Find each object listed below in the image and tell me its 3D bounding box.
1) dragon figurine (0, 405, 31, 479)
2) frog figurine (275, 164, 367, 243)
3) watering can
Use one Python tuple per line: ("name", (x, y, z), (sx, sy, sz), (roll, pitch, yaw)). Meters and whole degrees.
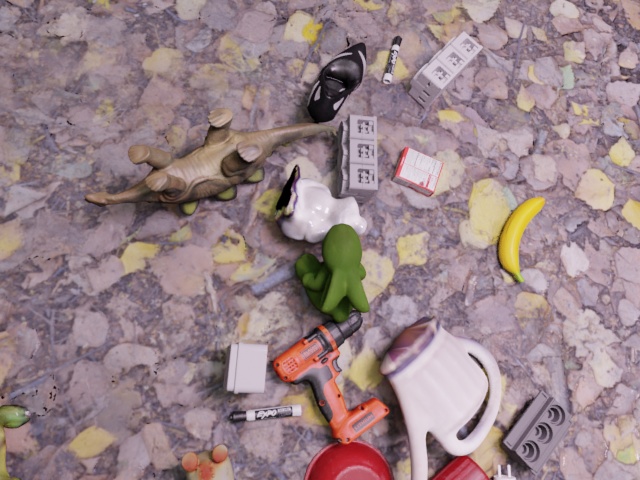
("dragon figurine", (-0.529, 0.276, 0.689), (0.410, 0.240, 0.123), (24, 78, -5))
("frog figurine", (0.003, -0.048, 0.950), (0.158, 0.120, 0.140), (24, 29, -19))
("watering can", (0.186, 0.273, 0.871), (0.225, 0.102, 0.353), (49, 52, 5))
